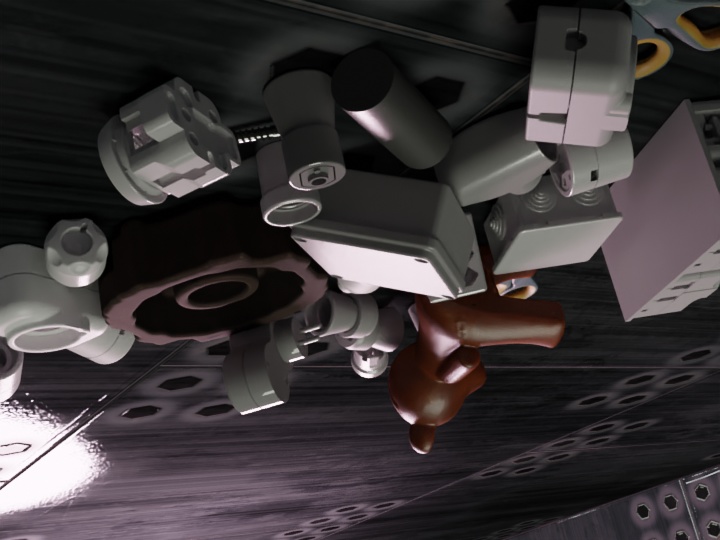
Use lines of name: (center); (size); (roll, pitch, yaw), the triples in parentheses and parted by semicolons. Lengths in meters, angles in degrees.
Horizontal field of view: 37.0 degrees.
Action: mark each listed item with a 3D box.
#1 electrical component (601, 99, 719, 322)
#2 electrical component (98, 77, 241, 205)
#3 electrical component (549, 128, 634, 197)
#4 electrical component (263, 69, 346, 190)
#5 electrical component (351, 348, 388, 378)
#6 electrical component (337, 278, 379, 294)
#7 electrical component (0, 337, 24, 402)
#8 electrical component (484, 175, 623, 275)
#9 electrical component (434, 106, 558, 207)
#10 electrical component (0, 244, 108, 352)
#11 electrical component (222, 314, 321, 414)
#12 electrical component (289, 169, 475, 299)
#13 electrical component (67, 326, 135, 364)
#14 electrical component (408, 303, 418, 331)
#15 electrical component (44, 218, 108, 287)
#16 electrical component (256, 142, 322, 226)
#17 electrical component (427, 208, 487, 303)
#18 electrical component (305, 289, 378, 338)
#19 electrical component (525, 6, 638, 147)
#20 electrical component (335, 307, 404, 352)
electrical component: (0.260, -0.044, 0.857); (0.060, 0.105, 0.186); (-8, 159, -14)
electrical component: (-0.115, -0.072, 0.633); (0.057, 0.058, 0.078); (-23, 157, 18)
electrical component: (0.164, -0.085, 0.770); (0.047, 0.055, 0.055); (-15, 159, -6)
electrical component: (-0.031, -0.082, 0.646); (0.044, 0.065, 0.044); (-11, 159, -4)
electrical component: (0.011, 0.088, 1.144); (0.040, 0.040, 0.046); (-11, 153, -6)
electrical component: (0.000, 0.000, 0.905); (0.043, 0.043, 0.062); (-3, 158, -25)
electrical component: (-0.314, 0.080, 0.912); (0.055, 0.055, 0.047); (-2, 153, -26)
electrical component: (0.155, -0.040, 0.885); (0.100, 0.048, 0.099); (-8, 159, -12)
electrical component: (0.106, -0.076, 0.771); (0.077, 0.043, 0.079); (-25, 156, 30)
electrical component: (-0.237, 0.024, 0.806); (0.054, 0.059, 0.095); (-23, 157, 25)
electrical component: (-0.068, 0.062, 0.919); (0.074, 0.138, 0.052); (-17, 118, 12)
electrical component: (0.019, -0.027, 0.776); (0.109, 0.056, 0.108); (10, 166, 19)
electrical component: (-0.218, 0.045, 0.878); (0.055, 0.055, 0.047); (-21, 154, 20)
electrical component: (0.077, 0.065, 1.084); (0.044, 0.065, 0.044); (-11, 159, -4)
electrical component: (-0.203, -0.008, 0.766); (0.043, 0.043, 0.062); (-5, 159, -19)
electrical component: (-0.049, -0.058, 0.722); (0.040, 0.046, 0.040); (-11, 159, -4)
electrical component: (0.071, -0.015, 0.890); (0.047, 0.065, 0.076); (-13, -172, 1)
electrical component: (-0.017, 0.040, 0.996); (0.055, 0.045, 0.045); (5, 152, -40)
electrical component: (0.133, -0.114, 0.647); (0.059, 0.053, 0.095); (6, 164, 8)
electrical component: (0.009, 0.057, 1.053); (0.055, 0.045, 0.045); (6, 152, -40)
